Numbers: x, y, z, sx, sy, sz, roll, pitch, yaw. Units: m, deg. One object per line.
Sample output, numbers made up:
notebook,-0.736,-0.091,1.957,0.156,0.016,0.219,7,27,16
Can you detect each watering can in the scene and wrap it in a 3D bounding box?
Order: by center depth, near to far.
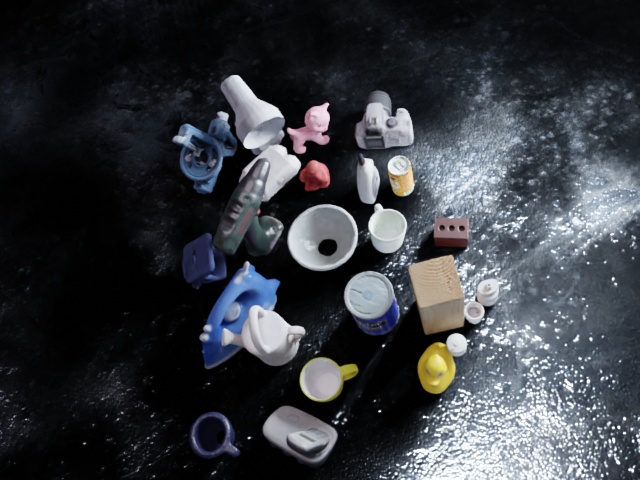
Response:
watering can,-0.124,0.206,1.230,0.173,0.194,0.100,-28,63,0

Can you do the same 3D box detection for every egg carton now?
egg carton,-0.127,-0.171,1.464,0.150,0.069,0.107,-45,65,-8

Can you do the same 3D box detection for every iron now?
iron,-0.206,0.168,1.295,0.118,0.142,0.258,27,75,22

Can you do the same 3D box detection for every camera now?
camera,0.160,-0.312,1.442,0.143,0.101,0.137,-2,67,12

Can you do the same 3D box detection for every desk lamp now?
desk lamp,-0.170,-0.306,1.453,0.118,0.214,0.203,-34,64,-3

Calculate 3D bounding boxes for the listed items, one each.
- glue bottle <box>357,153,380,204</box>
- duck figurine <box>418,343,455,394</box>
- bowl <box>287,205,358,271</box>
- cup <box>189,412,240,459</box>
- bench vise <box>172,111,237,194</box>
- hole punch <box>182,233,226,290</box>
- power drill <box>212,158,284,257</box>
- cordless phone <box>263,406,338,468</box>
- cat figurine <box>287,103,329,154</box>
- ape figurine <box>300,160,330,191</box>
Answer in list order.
glue bottle,0.108,-0.155,1.345,0.037,0.173,0.078,9,69,17
duck figurine,0.239,0.260,1.183,0.077,0.086,0.104,9,69,17
bowl,0.012,0.005,1.353,0.167,0.075,0.167,-5,66,11
cup,-0.206,0.423,1.210,0.117,0.095,0.092,26,75,22
bench vise,-0.304,-0.250,1.456,0.121,0.220,0.207,-3,66,12
hole punch,-0.290,0.052,1.393,0.101,0.091,0.108,-15,64,6
power drill,-0.158,-0.054,1.343,0.075,0.209,0.230,23,74,21
cordless phone,-0.052,0.386,1.140,0.147,0.185,0.094,19,72,20
cat figurine,-0.025,-0.294,1.468,0.128,0.118,0.067,-23,64,3
ape figurine,-0.013,-0.166,1.423,0.077,0.092,0.076,32,77,23
